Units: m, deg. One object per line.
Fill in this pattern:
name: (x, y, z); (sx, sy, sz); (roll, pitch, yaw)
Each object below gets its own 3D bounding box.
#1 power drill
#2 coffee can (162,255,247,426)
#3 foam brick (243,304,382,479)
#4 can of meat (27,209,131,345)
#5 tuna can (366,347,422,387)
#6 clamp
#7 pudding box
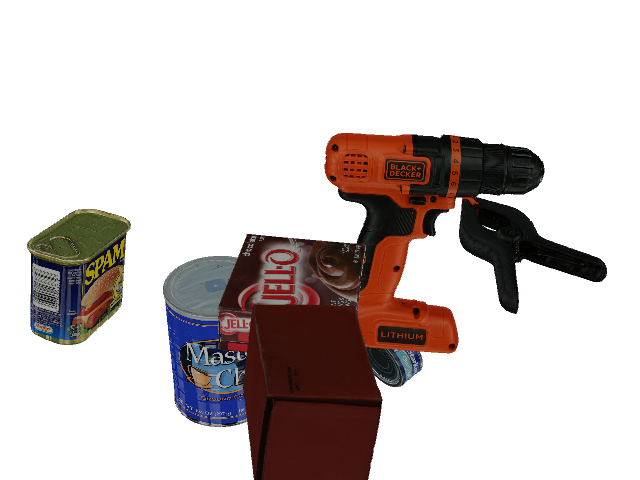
power drill: (0.091, 0.001, 0.917); (0.184, 0.188, 0.057); (4, 16, 1)
coffee can: (-0.101, 0.101, 1.074); (0.103, 0.140, 0.103); (0, 33, 0)
foam brick: (-0.006, 0.071, 0.495); (0.053, 0.051, 0.078); (3, 28, -9)
can of meat: (-0.210, 0.031, 0.926); (0.057, 0.084, 0.102); (15, 26, 13)
tuna can: (0.079, 0.132, 1.272); (0.033, 0.086, 0.086); (-36, 17, -25)
clamp: (0.205, 0.006, 1.083); (0.120, 0.039, 0.171); (-7, 39, -19)
pudding box: (-0.018, 0.038, 0.744); (0.090, 0.039, 0.113); (6, 25, 4)
